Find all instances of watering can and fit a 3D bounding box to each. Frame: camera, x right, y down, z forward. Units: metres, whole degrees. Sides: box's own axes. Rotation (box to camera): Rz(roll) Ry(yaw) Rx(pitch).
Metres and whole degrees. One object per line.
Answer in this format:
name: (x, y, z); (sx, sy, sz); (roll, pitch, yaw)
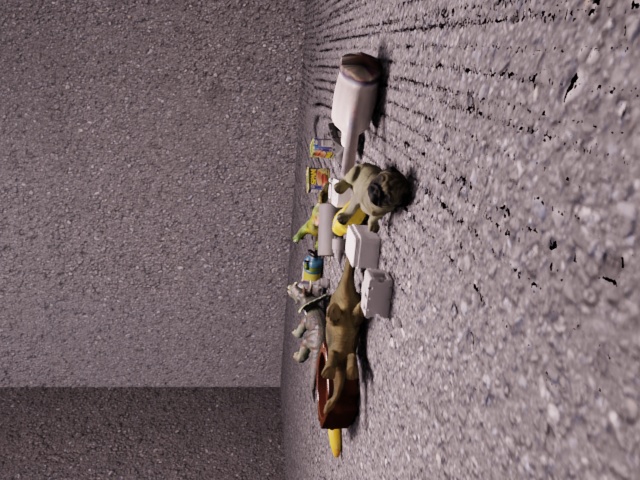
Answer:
watering can: (0.083, -0.312, 1.232); (0.356, 0.104, 0.219); (-87, 5, -51)

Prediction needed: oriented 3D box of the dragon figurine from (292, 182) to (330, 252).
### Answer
dragon figurine: (0.006, -0.095, 1.892); (0.415, 0.122, 0.240); (-70, 3, -76)

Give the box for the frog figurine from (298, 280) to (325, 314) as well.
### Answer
frog figurine: (-0.037, 0.234, 1.932); (0.137, 0.122, 0.161); (-4, 71, 63)
